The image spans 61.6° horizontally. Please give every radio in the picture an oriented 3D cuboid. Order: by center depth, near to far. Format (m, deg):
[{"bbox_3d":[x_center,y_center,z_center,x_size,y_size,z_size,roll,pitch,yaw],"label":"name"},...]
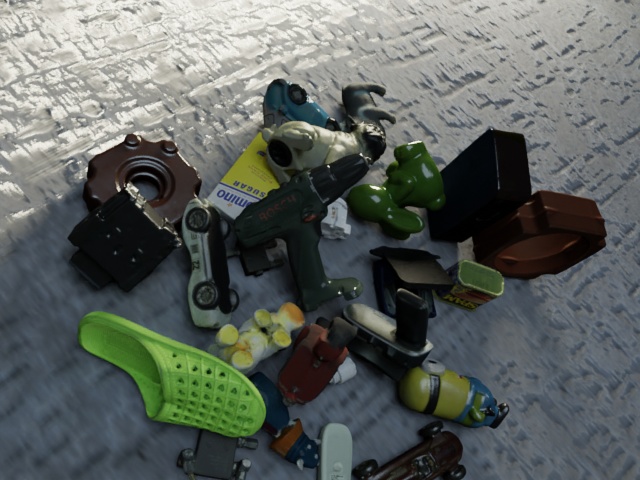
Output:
[{"bbox_3d":[0.282,-0.090,0.984,0.073,0.229,0.131,6,67,-17],"label":"radio"}]

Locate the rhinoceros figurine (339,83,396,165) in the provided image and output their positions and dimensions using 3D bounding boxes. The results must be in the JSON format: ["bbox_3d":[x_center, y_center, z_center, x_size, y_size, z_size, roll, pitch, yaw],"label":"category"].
[{"bbox_3d":[0.086,-0.231,1.060,0.112,0.073,0.190,5,63,-23],"label":"rhinoceros figurine"}]

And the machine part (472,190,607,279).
[{"bbox_3d":[0.407,-0.006,1.012,0.201,0.201,0.087,8,61,-20],"label":"machine part"}]

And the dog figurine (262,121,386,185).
[{"bbox_3d":[0.012,-0.168,0.927,0.172,0.121,0.190,48,50,-8],"label":"dog figurine"}]

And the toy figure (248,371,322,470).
[{"bbox_3d":[-0.057,0.260,0.765,0.064,0.058,0.154,-35,87,-27],"label":"toy figure"}]

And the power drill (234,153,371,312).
[{"bbox_3d":[-0.002,-0.002,0.827,0.232,0.086,0.207,-20,110,8],"label":"power drill"}]

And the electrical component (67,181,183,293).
[{"bbox_3d":[-0.278,0.004,0.753,0.134,0.058,0.114,-41,110,2],"label":"electrical component"}]

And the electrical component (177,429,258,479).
[{"bbox_3d":[-0.137,0.292,0.720,0.102,0.045,0.078,22,60,-12],"label":"electrical component"}]

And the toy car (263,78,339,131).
[{"bbox_3d":[-0.048,-0.209,0.982,0.161,0.109,0.103,41,80,-21],"label":"toy car"}]

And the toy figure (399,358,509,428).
[{"bbox_3d":[0.215,0.256,0.872,0.180,0.082,0.089,29,55,-11],"label":"toy figure"}]

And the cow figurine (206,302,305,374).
[{"bbox_3d":[-0.094,0.152,0.790,0.167,0.098,0.068,-20,68,-50],"label":"cow figurine"}]

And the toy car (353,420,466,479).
[{"bbox_3d":[0.138,0.348,0.810,0.202,0.053,0.089,-15,76,-30],"label":"toy car"}]

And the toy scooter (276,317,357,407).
[{"bbox_3d":[-0.011,0.175,0.771,0.075,0.184,0.135,36,78,2],"label":"toy scooter"}]

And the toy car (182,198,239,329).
[{"bbox_3d":[-0.167,0.034,0.808,0.056,0.073,0.201,-15,74,16],"label":"toy car"}]

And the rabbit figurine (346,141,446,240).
[{"bbox_3d":[0.136,-0.077,1.002,0.170,0.121,0.159,-24,84,-13],"label":"rabbit figurine"}]

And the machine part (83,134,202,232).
[{"bbox_3d":[-0.273,-0.079,0.837,0.179,0.056,0.179,9,64,-19],"label":"machine part"}]

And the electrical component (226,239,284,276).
[{"bbox_3d":[-0.108,0.028,0.876,0.094,0.021,0.063,-11,71,-28],"label":"electrical component"}]

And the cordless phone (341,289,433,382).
[{"bbox_3d":[0.098,0.118,0.810,0.147,0.184,0.089,29,61,26],"label":"cordless phone"}]

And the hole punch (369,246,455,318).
[{"bbox_3d":[0.156,0.075,0.943,0.142,0.092,0.116,2,35,-20],"label":"hole punch"}]
